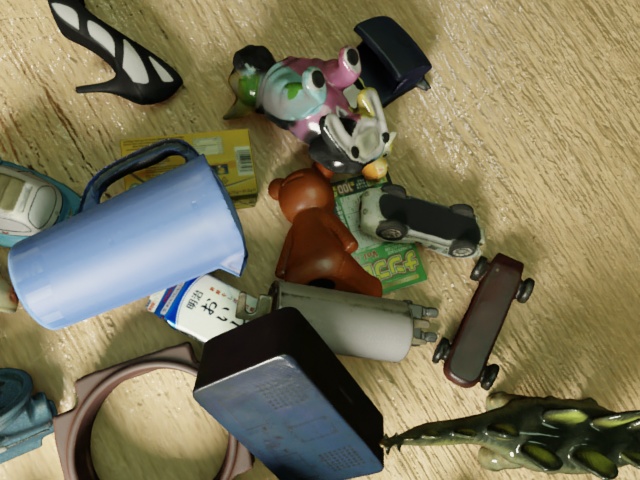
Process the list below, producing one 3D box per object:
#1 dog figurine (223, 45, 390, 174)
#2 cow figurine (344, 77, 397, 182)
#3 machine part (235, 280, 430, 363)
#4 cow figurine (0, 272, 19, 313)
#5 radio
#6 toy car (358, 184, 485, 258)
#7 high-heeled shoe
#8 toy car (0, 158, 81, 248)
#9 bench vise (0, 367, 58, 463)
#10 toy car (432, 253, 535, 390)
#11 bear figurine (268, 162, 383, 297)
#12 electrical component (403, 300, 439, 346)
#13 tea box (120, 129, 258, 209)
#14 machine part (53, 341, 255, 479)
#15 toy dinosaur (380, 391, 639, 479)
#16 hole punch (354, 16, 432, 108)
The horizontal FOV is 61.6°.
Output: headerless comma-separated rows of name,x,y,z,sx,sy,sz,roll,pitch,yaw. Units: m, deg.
dog figurine,-0.034,-0.174,0.720,0.108,0.219,0.191,-46,122,-29
cow figurine,0.061,-0.167,0.794,0.098,0.068,0.167,-33,83,-24
machine part,0.020,0.098,0.639,0.243,0.079,0.079,10,74,-17
cow figurine,-0.457,0.074,0.625,0.195,0.085,0.127,-1,83,-11
radio,-0.029,0.188,0.606,0.131,0.073,0.229,-22,122,19
toy car,0.149,-0.024,0.770,0.202,0.056,0.073,14,63,-19
high-heeled shoe,-0.291,-0.302,0.753,0.145,0.086,0.248,-16,84,-18
toy car,-0.376,-0.042,0.658,0.162,0.103,0.109,17,74,-4
bench vise,-0.410,0.177,0.565,0.224,0.129,0.240,-13,112,-21
toy car,0.233,0.113,0.763,0.089,0.053,0.202,24,72,14
bear figurine,-0.003,-0.005,0.729,0.120,0.131,0.196,-25,46,17
electrical component,0.121,0.116,0.756,0.094,0.021,0.063,8,74,-8
tea box,-0.174,-0.087,0.725,0.170,0.068,0.098,-6,77,-11
machine part,-0.191,0.235,0.633,0.201,0.087,0.201,-17,79,-14
toy dinosaur,0.279,0.239,0.666,0.471,0.198,0.105,0,73,-13
hole punch,0.107,-0.282,0.821,0.116,0.092,0.142,-37,82,-21
